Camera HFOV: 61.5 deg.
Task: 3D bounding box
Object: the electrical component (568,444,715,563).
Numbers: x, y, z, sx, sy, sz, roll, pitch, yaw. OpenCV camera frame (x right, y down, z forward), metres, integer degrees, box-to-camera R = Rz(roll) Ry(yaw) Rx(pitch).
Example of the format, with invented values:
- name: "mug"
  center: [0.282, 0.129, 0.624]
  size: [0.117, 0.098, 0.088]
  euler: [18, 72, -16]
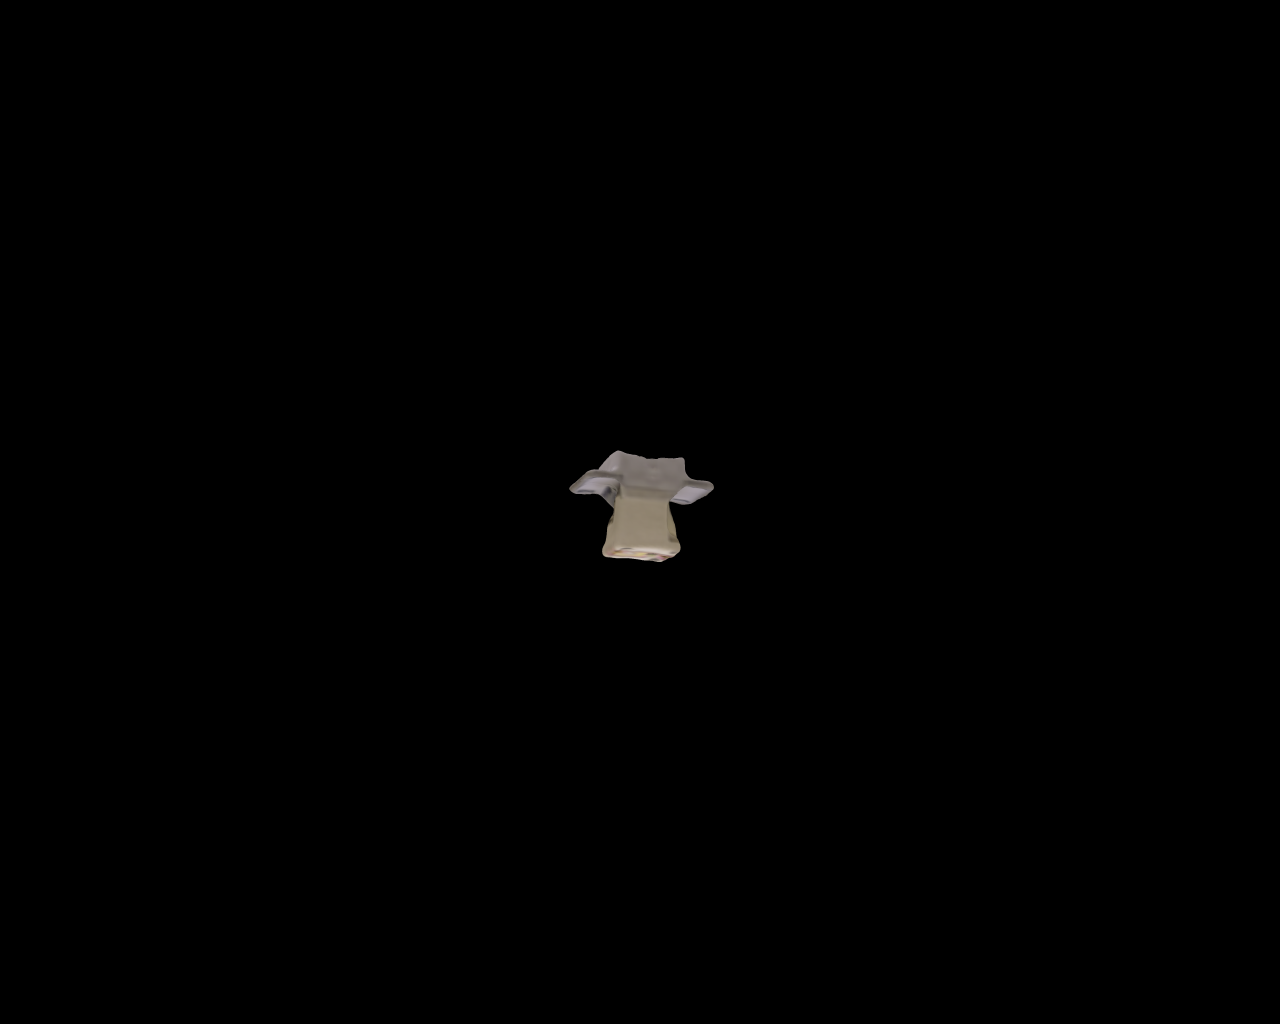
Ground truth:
- name: "electrical component"
  center: [0.001, -0.003, 0.650]
  size: [0.081, 0.064, 0.042]
  euler: [5, -15, -18]
